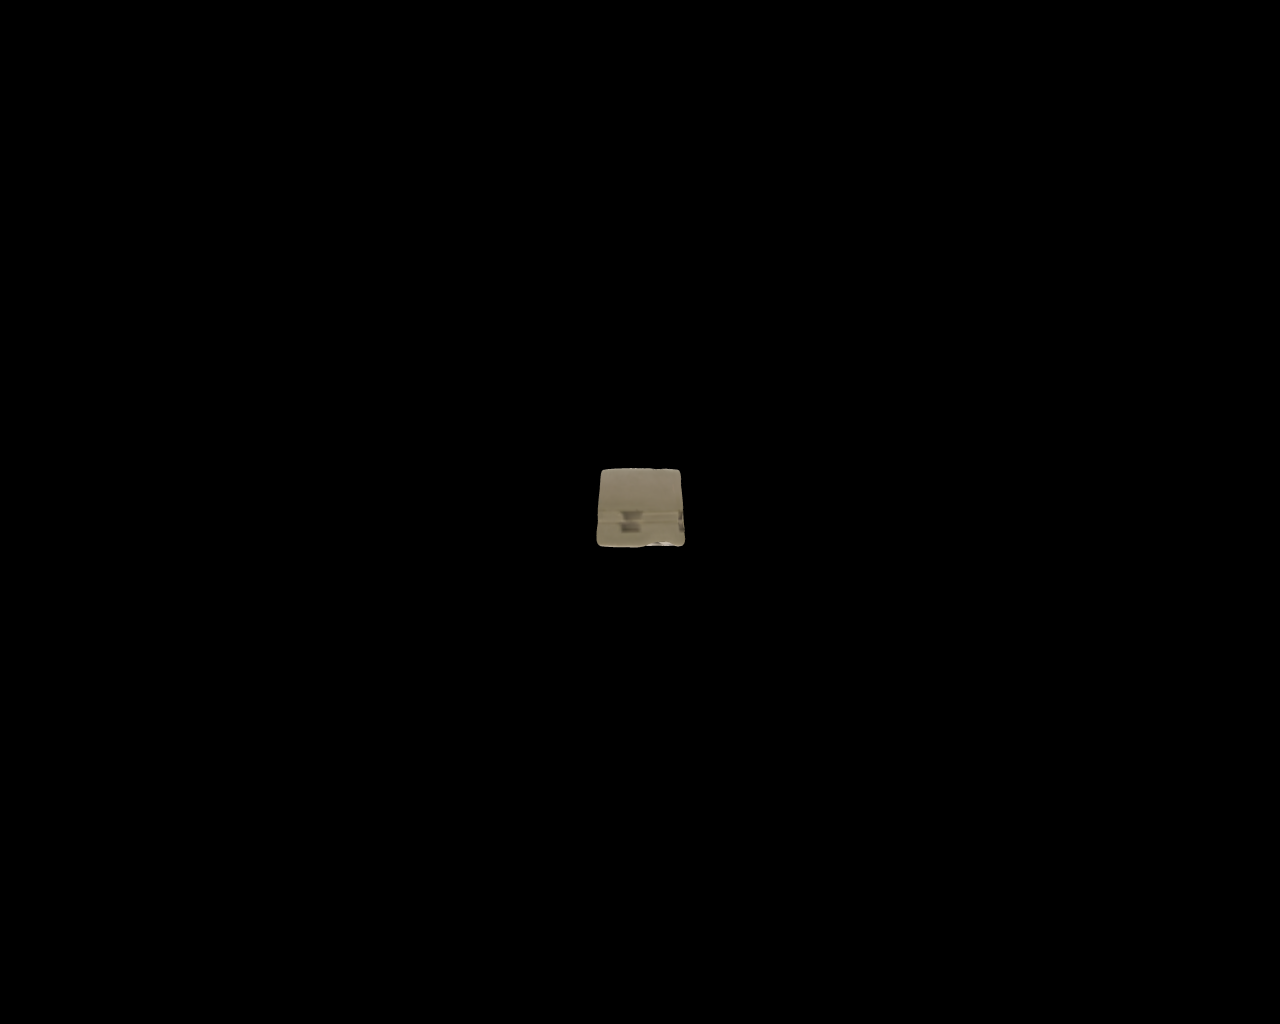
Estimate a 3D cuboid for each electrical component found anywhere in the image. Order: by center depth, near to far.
[{"bbox_3d":[0.001,-0.003,0.650,0.055,0.047,0.055,0,0,0],"label":"electrical component"}]
